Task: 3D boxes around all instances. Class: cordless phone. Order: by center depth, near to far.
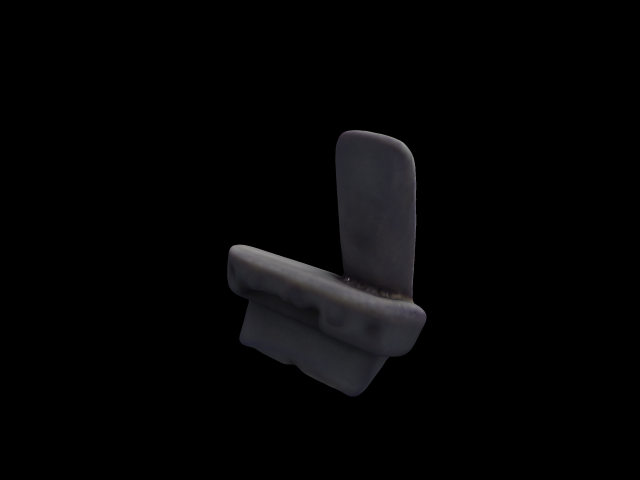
[{"bbox_3d":[0.004,0.001,0.400,0.147,0.185,0.094,16,37,22],"label":"cordless phone"}]
